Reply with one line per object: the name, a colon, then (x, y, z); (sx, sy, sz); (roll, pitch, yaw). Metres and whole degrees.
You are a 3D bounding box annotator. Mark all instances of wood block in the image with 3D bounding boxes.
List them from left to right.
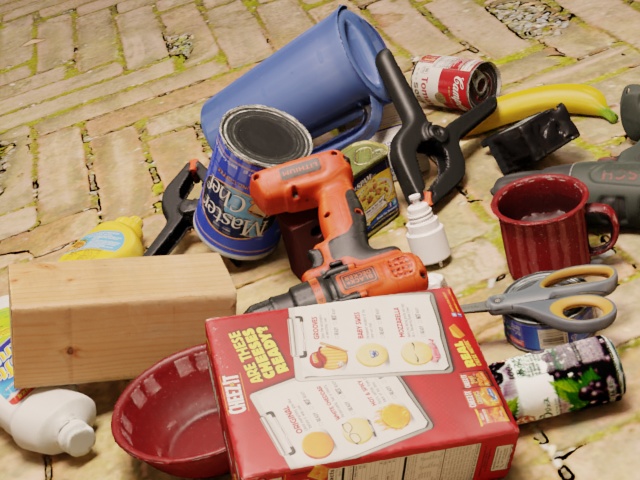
wood block: (-0.191, 0.075, 1.025); (0.205, 0.091, 0.090); (-3, 26, -17)

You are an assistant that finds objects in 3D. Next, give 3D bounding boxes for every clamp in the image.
clamp: (-0.158, -0.023, 1.250); (0.120, 0.039, 0.171); (-10, 46, -5)
clamp: (0.138, -0.119, 1.250); (0.164, 0.036, 0.210); (14, 59, -18)

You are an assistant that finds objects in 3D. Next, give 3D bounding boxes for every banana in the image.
banana: (0.267, -0.164, 1.324); (0.198, 0.037, 0.069); (-5, 31, 18)

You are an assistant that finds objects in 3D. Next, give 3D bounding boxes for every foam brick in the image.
foam brick: (-0.007, 0.001, 1.136); (0.053, 0.078, 0.051); (-24, 29, -14)

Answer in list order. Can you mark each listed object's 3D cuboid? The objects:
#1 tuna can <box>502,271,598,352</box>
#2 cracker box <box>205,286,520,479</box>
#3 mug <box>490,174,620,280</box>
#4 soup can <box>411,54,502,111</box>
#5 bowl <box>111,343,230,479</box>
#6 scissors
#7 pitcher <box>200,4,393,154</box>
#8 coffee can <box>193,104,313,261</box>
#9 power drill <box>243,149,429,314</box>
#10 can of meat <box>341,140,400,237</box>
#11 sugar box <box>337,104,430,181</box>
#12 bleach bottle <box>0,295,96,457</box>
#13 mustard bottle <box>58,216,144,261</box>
tuna can: (0.208, 0.064, 0.970); (0.086, 0.034, 0.086); (-12, 30, 7)
cracker box: (0.027, 0.127, 0.849); (0.213, 0.072, 0.164); (-8, 42, -11)
mug: (0.230, -0.008, 1.033); (0.117, 0.081, 0.093); (-5, 31, 18)
soup can: (0.178, -0.207, 1.407); (0.068, 0.068, 0.102); (-36, 35, -31)
bowl: (-0.098, 0.158, 0.938); (0.162, 0.055, 0.162); (-12, 30, 7)
scissors: (0.169, 0.065, 0.933); (0.201, 0.016, 0.096); (-16, 30, -1)
pitcher: (-0.029, -0.173, 1.344); (0.243, 0.145, 0.149); (-27, 18, 28)
coffee can: (-0.075, -0.062, 1.168); (0.102, 0.140, 0.103); (12, 43, -11)
power drill: (-0.008, 0.008, 1.040); (0.184, 0.057, 0.188); (-16, 55, -9)
can of meat: (0.039, -0.051, 1.194); (0.102, 0.084, 0.058); (-35, 35, -30)
sugar box: (0.074, -0.130, 1.351); (0.093, 0.048, 0.176); (-17, 33, 2)
bleach bottle: (-0.285, 0.140, 1.054); (0.102, 0.068, 0.251); (-31, 36, -27)
mustard bottle: (-0.257, 0.030, 1.227); (0.096, 0.058, 0.191); (-6, 31, 29)
